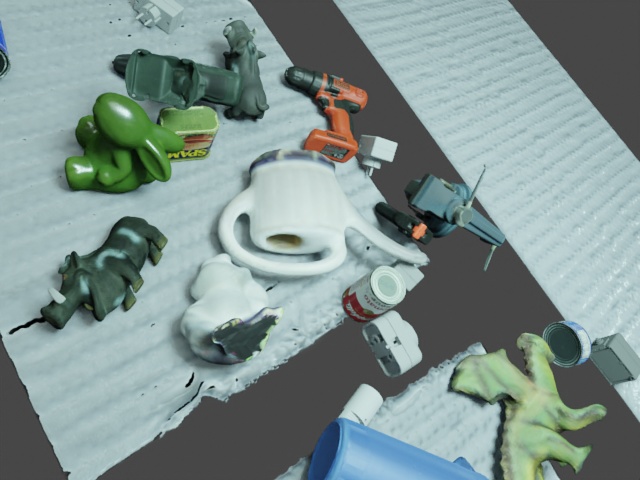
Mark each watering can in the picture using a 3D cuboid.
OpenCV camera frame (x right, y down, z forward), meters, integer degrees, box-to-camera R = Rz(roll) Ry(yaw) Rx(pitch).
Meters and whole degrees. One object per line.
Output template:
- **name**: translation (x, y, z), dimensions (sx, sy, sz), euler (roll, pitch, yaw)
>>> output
- **watering can**: translation (0.003, -0.044, 0.875), dimensions (0.348, 0.102, 0.229), euler (1, 63, -14)

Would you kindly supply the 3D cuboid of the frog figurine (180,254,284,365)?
- **frog figurine**: translation (-0.143, 0.100, 0.757), dimensions (0.139, 0.120, 0.162), euler (-27, 43, -26)

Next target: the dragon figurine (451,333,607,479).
- **dragon figurine**: translation (0.325, 0.306, 0.877), dimensions (0.245, 0.119, 0.416), euler (40, 50, 20)
